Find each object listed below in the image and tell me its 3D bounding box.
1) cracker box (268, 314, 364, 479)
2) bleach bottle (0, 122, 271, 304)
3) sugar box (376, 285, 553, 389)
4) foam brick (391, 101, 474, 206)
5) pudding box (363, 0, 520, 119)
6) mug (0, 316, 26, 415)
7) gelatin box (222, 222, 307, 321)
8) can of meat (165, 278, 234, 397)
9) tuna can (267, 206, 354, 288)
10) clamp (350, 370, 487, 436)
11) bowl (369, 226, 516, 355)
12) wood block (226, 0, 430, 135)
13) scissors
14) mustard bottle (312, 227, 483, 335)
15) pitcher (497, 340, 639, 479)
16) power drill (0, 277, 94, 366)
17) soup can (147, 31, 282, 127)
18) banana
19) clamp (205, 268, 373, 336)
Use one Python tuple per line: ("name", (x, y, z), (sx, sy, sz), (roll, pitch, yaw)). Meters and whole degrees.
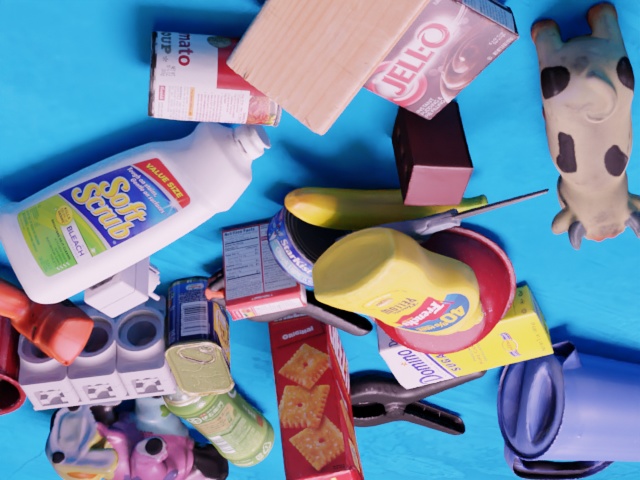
("cracker box", (0.000, 0.187, 1.125), (0.072, 0.213, 0.164), (-11, 142, 4))
("bleach bottle", (-0.158, -0.040, 0.926), (0.251, 0.102, 0.068), (-28, 172, 17))
("sugar box", (0.160, 0.110, 1.182), (0.176, 0.048, 0.093), (-19, 139, 15))
("foam brick", (0.094, -0.074, 0.912), (0.051, 0.078, 0.053), (0, 142, -9))
("pudding box", (0.084, -0.154, 0.838), (0.089, 0.039, 0.114), (21, 135, -28))
("mug", (-0.361, 0.131, 1.118), (0.117, 0.081, 0.093), (-22, 139, 20))
("gelatin box", (-0.053, 0.027, 1.014), (0.073, 0.089, 0.030), (-12, 146, 8))
("can of meat", (-0.124, 0.100, 1.104), (0.057, 0.084, 0.102), (-8, 142, 3))
("tuna can", (-0.007, 0.001, 0.990), (0.086, 0.086, 0.034), (21, 137, -30))
("clamp", (0.095, 0.188, 1.282), (0.209, 0.036, 0.165), (3, 141, -10))
("bowl", (0.119, 0.064, 1.077), (0.162, 0.055, 0.162), (2, 127, 2))
("wood block", (0.032, -0.182, 0.733), (0.091, 0.090, 0.206), (37, 132, -5))
("scissors", (0.113, -0.015, 0.951), (0.202, 0.016, 0.096), (-13, 170, 21))
("mustard bottle", (0.088, 0.046, 0.968), (0.096, 0.058, 0.191), (-30, 145, 33))
("pitcher", (0.338, 0.210, 1.264), (0.242, 0.145, 0.149), (10, 160, -23))
("power drill", (-0.301, 0.053, 0.976), (0.187, 0.185, 0.057), (35, 85, -43))
("soup can", (-0.082, -0.126, 0.833), (0.102, 0.068, 0.069), (3, 141, -9))
("banana", (0.051, -0.032, 0.973), (0.197, 0.037, 0.070), (-3, 160, -23))
("clamp", (-0.026, 0.053, 1.071), (0.171, 0.039, 0.120), (-9, 110, 10))
